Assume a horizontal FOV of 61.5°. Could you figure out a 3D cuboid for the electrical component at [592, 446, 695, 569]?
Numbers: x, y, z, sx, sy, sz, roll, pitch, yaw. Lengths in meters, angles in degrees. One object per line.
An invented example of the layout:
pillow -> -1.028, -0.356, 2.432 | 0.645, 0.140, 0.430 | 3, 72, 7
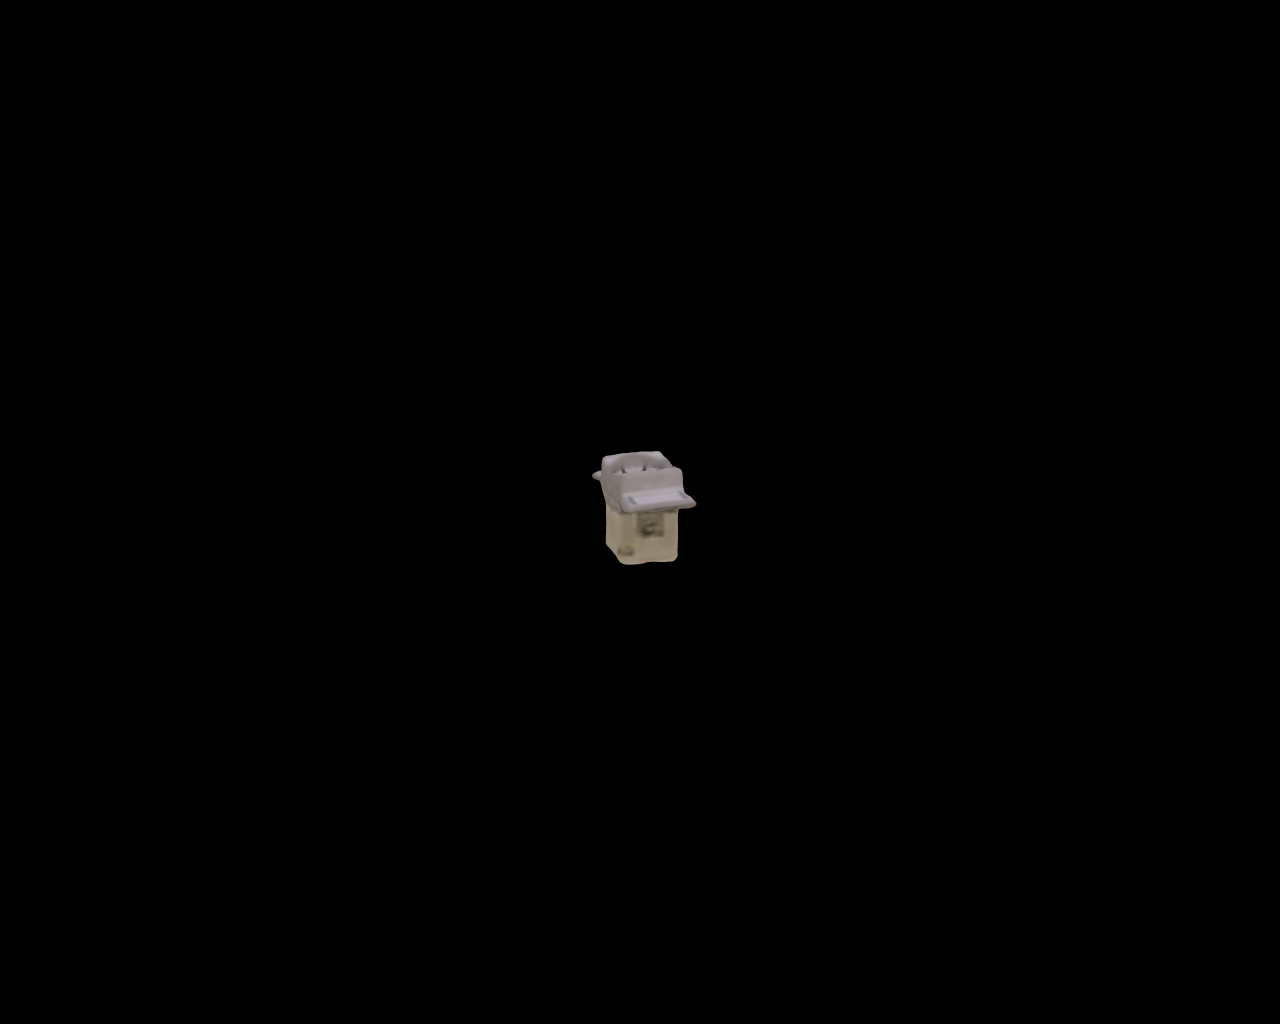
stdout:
electrical component -> 0.001, -0.003, 0.650 | 0.042, 0.063, 0.081 | -5, 19, -15
